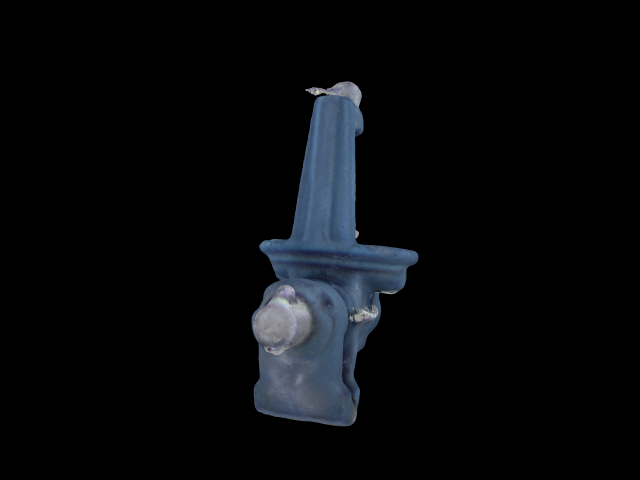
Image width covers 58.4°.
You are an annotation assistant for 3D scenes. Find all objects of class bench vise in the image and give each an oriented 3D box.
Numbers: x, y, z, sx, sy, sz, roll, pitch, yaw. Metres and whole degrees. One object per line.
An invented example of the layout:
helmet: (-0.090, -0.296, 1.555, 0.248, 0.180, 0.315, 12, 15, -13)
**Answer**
bench vise: (0.016, 0.001, 0.400, 0.121, 0.220, 0.207, -1, 14, -2)
